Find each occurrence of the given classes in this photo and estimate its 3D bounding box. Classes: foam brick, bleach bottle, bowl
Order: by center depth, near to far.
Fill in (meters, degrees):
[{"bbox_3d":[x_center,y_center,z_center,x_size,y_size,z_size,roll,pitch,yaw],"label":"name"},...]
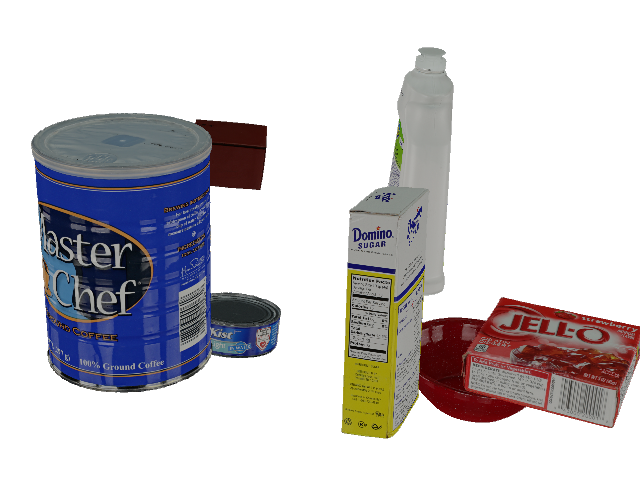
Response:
[{"bbox_3d":[-0.095,-0.090,1.109,0.078,0.051,0.053,5,31,-2],"label":"foam brick"},{"bbox_3d":[0.160,0.142,1.114,0.162,0.055,0.162,4,25,-2],"label":"bowl"},{"bbox_3d":[0.105,-0.074,1.121,0.068,0.251,0.102,0,26,-8],"label":"bleach bottle"}]

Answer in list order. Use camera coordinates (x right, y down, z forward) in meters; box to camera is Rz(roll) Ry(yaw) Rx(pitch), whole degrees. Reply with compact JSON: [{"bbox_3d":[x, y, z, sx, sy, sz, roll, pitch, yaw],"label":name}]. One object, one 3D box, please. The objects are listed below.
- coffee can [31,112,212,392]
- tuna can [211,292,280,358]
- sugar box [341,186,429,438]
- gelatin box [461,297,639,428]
[{"bbox_3d":[-0.116,0.005,0.641,0.103,0.140,0.103,2,23,-1],"label":"coffee can"},{"bbox_3d":[-0.080,0.077,0.974,0.086,0.034,0.086,6,15,-2],"label":"tuna can"},{"bbox_3d":[0.049,0.053,0.816,0.048,0.176,0.093,4,15,18],"label":"sugar box"},{"bbox_3d":[0.135,0.068,0.621,0.089,0.030,0.073,12,28,23],"label":"gelatin box"}]
